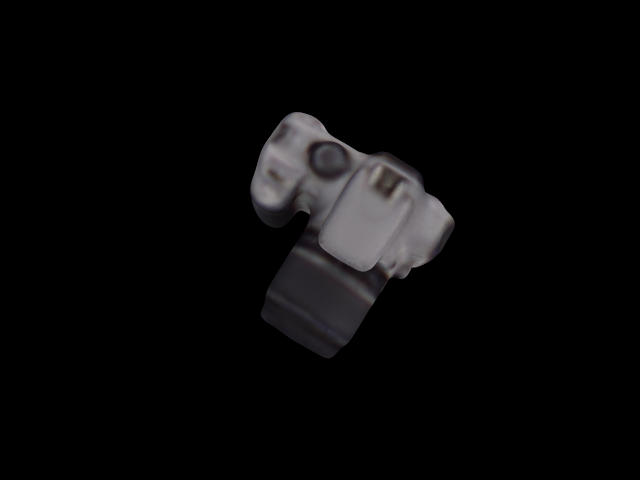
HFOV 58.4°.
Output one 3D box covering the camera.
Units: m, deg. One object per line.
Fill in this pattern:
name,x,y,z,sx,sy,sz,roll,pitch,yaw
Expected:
camera,0.004,0.001,0.400,0.143,0.101,0.137,31,83,5
